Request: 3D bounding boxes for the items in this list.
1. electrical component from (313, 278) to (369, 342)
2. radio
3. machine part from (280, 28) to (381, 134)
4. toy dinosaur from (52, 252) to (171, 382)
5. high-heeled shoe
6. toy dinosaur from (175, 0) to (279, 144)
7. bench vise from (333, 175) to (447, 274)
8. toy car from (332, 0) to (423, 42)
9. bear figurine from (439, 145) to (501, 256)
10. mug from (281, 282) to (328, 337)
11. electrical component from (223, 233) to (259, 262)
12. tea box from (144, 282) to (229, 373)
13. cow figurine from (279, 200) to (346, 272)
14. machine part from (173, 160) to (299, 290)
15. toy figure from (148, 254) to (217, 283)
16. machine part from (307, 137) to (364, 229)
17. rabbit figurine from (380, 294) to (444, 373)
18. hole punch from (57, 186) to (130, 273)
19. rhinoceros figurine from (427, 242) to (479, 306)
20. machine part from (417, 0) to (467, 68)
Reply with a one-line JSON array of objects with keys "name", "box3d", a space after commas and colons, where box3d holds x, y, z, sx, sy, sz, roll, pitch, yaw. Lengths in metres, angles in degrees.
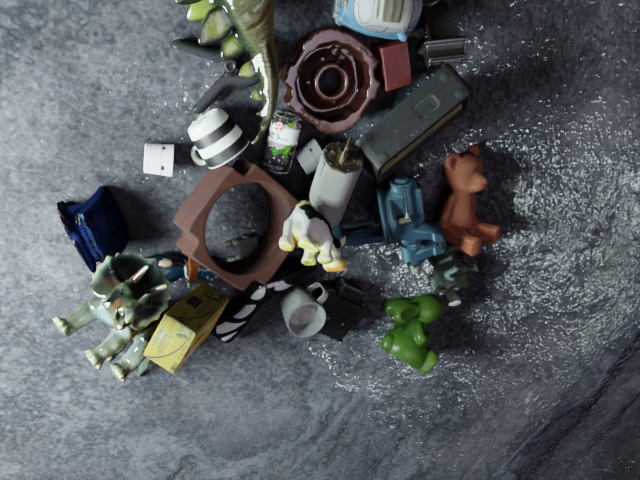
[{"name": "electrical component", "box3d": [0.036, 0.149, 1.180, 0.115, 0.058, 0.134, 24, 107, -30]}, {"name": "radio", "box3d": [0.171, -0.210, 0.987, 0.229, 0.131, 0.073, -41, 82, 4]}, {"name": "machine part", "box3d": [0.017, -0.281, 0.948, 0.179, 0.056, 0.179, -8, 118, -15]}, {"name": "toy dinosaur", "box3d": [-0.336, 0.145, 0.980, 0.192, 0.131, 0.404, -41, 167, -16]}, {"name": "high-heeled shoe", "box3d": [-0.115, 0.130, 1.106, 0.249, 0.086, 0.145, -15, 121, -4]}, {"name": "toy dinosaur", "box3d": [-0.119, -0.388, 0.813, 0.199, 0.105, 0.470, -19, 109, -1]}, {"name": "bench vise", "box3d": [0.128, -0.020, 1.093, 0.241, 0.129, 0.223, -9, 131, 9]}, {"name": "toy car", "box3d": [0.108, -0.391, 0.893, 0.162, 0.103, 0.109, -2, 116, -20]}, {"name": "bear figurine", "box3d": [0.313, -0.087, 1.114, 0.120, 0.132, 0.195, -21, 130, -40]}, {"name": "mug", "box3d": [-0.035, 0.130, 1.116, 0.080, 0.107, 0.109, 35, 97, -32]}, {"name": "electrical component", "box3d": [-0.143, 0.017, 1.069, 0.094, 0.021, 0.063, -12, 119, -12]}, {"name": "tea box", "box3d": [-0.242, 0.156, 0.990, 0.068, 0.169, 0.098, 32, 106, 0]}, {"name": "cow figurine", "box3d": [-0.003, -0.002, 0.993, 0.068, 0.098, 0.167, -5, 155, 30]}, {"name": "machine part", "box3d": [-0.145, -0.029, 0.977, 0.200, 0.087, 0.201, 40, 79, -37]}, {"name": "toy figure", "box3d": [-0.265, 0.054, 1.025, 0.154, 0.064, 0.057, -2, 90, -20]}, {"name": "machine part", "box3d": [0.023, -0.097, 0.994, 0.079, 0.079, 0.243, -3, 145, -17]}, {"name": "rabbit figurine", "box3d": [0.213, 0.194, 1.252, 0.159, 0.121, 0.170, 33, 84, -23]}, {"name": "hole punch", "box3d": [-0.382, -0.020, 0.919, 0.092, 0.116, 0.142, -23, 123, -16]}, {"name": "rhinoceros figurine", "box3d": [0.294, 0.072, 1.218, 0.112, 0.073, 0.190, -31, 122, -3]}, {"name": "machine part", "box3d": [0.207, -0.362, 0.931, 0.084, 0.139, 0.039, -7, 163, 4]}]
